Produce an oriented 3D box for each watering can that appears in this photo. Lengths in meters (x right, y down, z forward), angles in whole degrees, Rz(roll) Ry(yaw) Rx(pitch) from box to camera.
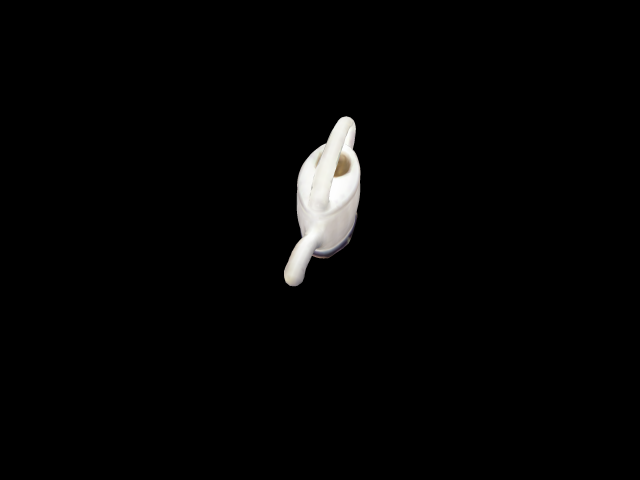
[{"bbox_3d":[0.003,-0.043,0.850,0.104,0.355,0.219,14,-31,8],"label":"watering can"}]
